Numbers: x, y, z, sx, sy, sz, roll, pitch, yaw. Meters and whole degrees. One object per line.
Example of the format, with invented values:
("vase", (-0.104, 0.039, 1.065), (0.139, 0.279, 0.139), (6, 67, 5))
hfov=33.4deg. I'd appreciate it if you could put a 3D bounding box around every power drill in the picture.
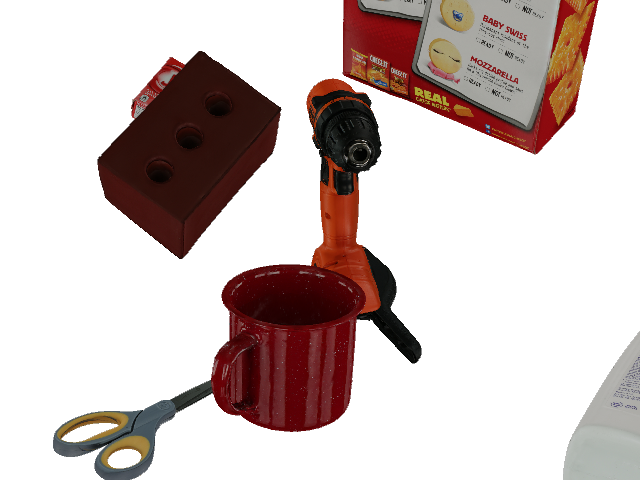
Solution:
("power drill", (0.022, -0.035, 0.920), (0.057, 0.188, 0.184), (-2, 21, -4))

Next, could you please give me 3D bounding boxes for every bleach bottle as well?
("bleach bottle", (0.237, 0.091, 0.663), (0.103, 0.068, 0.250), (17, 29, 26))

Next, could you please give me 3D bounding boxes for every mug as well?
("mug", (-0.026, 0.075, 0.693), (0.093, 0.081, 0.117), (19, 28, 32))

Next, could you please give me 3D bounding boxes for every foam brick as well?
("foam brick", (-0.064, -0.041, 0.524), (0.053, 0.078, 0.051), (36, -18, 6))

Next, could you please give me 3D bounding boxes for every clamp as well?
("clamp", (0.055, 0.074, 1.172), (0.120, 0.171, 0.039), (7, -42, 5))

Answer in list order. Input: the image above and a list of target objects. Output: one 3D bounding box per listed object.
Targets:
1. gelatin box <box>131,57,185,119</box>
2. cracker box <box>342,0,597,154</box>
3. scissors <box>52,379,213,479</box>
("gelatin box", (-0.128, -0.130, 1.039), (0.089, 0.073, 0.030), (30, -39, 2))
("cracker box", (0.100, -0.183, 0.703), (0.164, 0.214, 0.072), (27, 50, 25))
("scissors", (-0.138, 0.166, 0.961), (0.201, 0.016, 0.096), (-11, 33, -34))
